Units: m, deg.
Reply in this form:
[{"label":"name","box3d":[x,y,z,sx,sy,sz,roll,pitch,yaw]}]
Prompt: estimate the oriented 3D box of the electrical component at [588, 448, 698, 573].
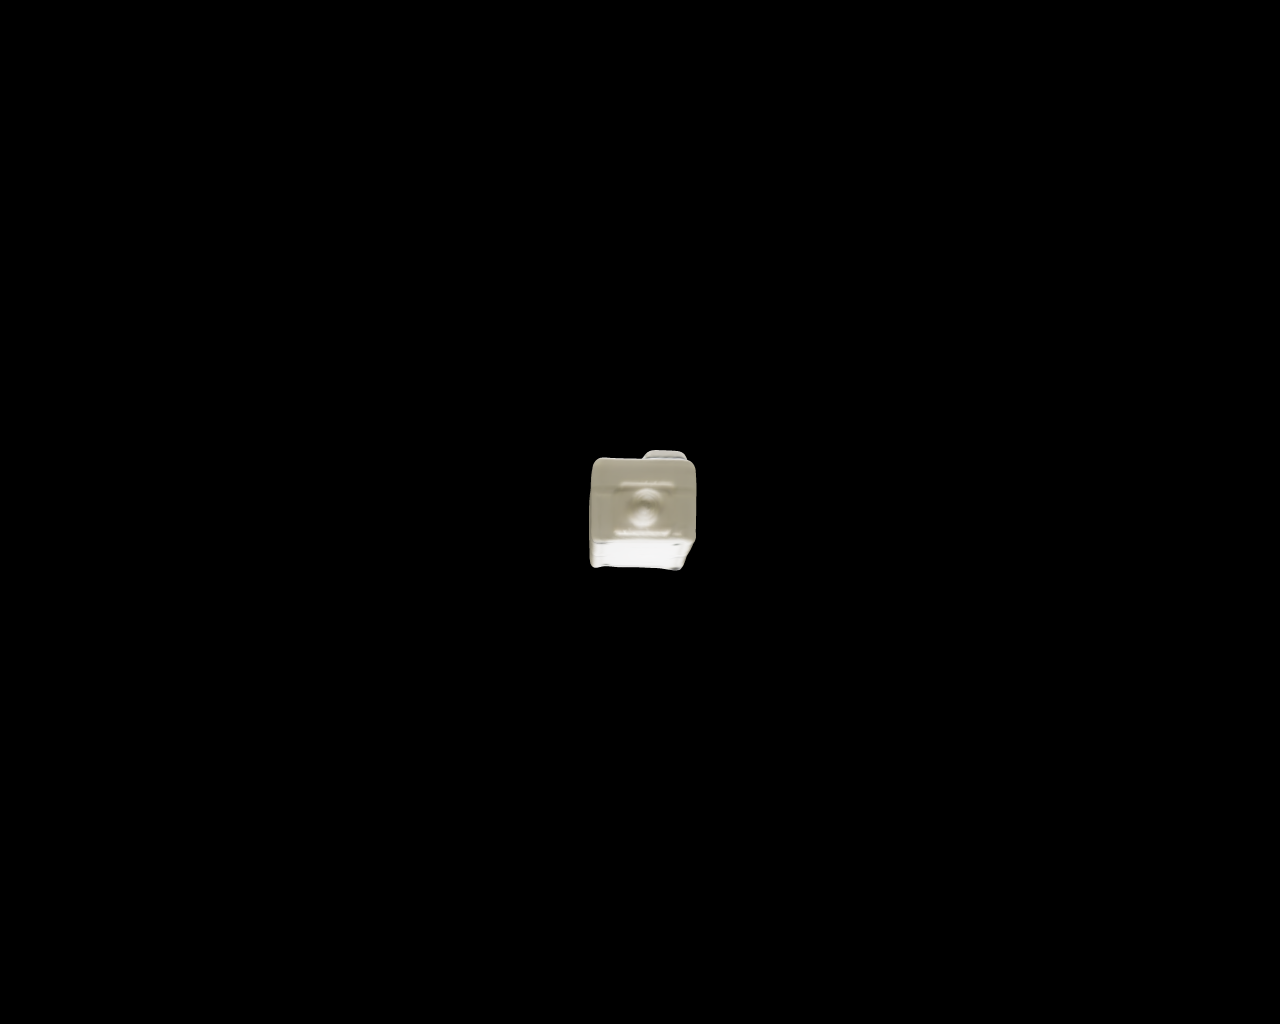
[{"label":"electrical component","box3d":[0.001,-0.003,0.650,0.062,0.061,0.096,1,-15,-3]}]
